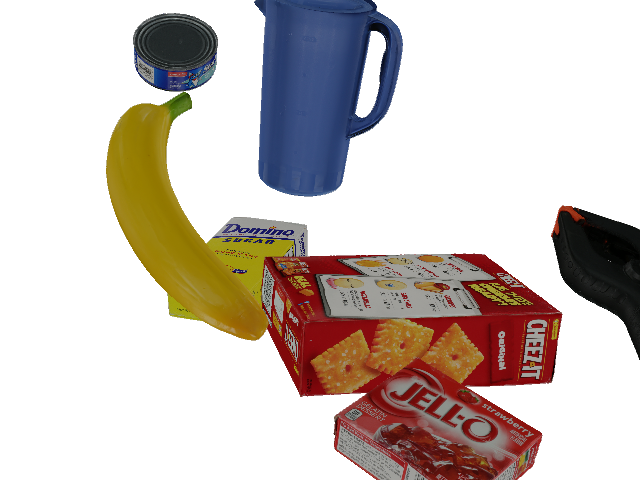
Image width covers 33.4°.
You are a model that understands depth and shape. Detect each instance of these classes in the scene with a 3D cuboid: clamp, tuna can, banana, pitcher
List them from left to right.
[{"bbox_3d":[-0.090,-0.020,0.649,0.069,0.198,0.037,-13,-33,-12],"label":"banana"},{"bbox_3d":[-0.148,-0.192,1.093,0.086,0.086,0.034,0,-39,-8],"label":"tuna can"},{"bbox_3d":[-0.002,-0.179,1.299,0.144,0.243,0.149,-6,28,-25],"label":"pitcher"},{"bbox_3d":[0.229,0.033,0.725,0.120,0.039,0.172,-6,44,-28],"label":"clamp"}]

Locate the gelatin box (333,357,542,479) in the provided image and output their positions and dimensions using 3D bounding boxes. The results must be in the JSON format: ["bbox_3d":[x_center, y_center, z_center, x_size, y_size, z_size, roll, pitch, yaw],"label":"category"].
[{"bbox_3d":[0.063,0.109,0.583,0.089,0.030,0.073,31,41,32],"label":"gelatin box"}]

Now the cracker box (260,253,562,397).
[{"bbox_3d":[0.068,0.067,0.902,0.213,0.072,0.164,0,17,-14],"label":"cracker box"}]

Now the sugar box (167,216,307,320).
[{"bbox_3d":[-0.084,0.029,1.141,0.093,0.048,0.176,7,29,16],"label":"sugar box"}]
